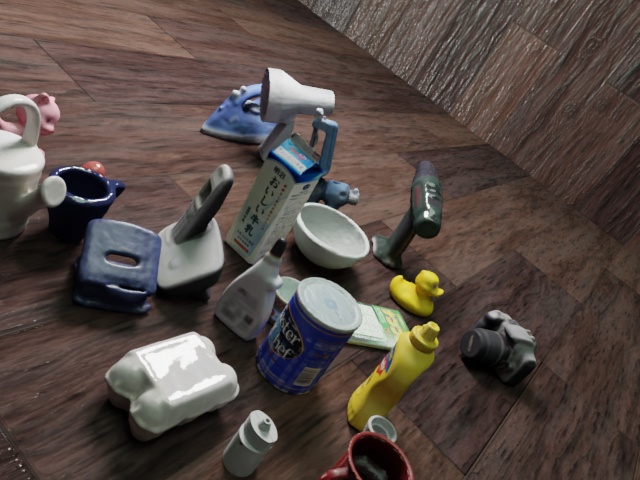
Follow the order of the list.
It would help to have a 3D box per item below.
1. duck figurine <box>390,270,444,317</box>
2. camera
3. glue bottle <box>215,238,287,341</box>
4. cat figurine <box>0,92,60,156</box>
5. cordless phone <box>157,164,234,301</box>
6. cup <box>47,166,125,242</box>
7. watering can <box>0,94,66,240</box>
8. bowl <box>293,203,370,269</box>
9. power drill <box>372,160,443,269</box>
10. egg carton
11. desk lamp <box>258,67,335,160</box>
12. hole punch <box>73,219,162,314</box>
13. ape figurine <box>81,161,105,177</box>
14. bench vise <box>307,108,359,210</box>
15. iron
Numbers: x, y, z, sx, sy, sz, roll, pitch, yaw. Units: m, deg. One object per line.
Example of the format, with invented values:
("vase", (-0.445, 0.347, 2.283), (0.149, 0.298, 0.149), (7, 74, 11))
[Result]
("duck figurine", (0.201, 0.098, 1.167), (0.104, 0.086, 0.077), (32, 28, 0))
("camera", (0.347, 0.199, 1.138), (0.137, 0.100, 0.143), (17, 32, -27))
("glue bottle", (-0.089, 0.065, 0.834), (0.078, 0.173, 0.037), (39, 29, 12))
("cat figurine", (-0.470, -0.189, 0.910), (0.067, 0.117, 0.128), (39, 29, 13))
("cordless phone", (-0.177, -0.014, 0.858), (0.094, 0.185, 0.147), (13, 33, -31))
("cup", (-0.346, -0.048, 0.836), (0.091, 0.095, 0.118), (43, 30, 18))
("watering can", (-0.409, -0.099, 0.749), (0.173, 0.194, 0.101), (26, 29, -11))
("bowl", (0.010, 0.004, 1.135), (0.168, 0.074, 0.167), (25, 29, -14))
("power drill", (0.199, -0.050, 1.267), (0.076, 0.208, 0.229), (24, 29, -15))
("egg carton", (-0.175, 0.172, 0.689), (0.107, 0.069, 0.151), (45, 31, 22))
("desk lamp", (-0.070, -0.280, 1.354), (0.204, 0.213, 0.117), (17, 32, -26))
("hole punch", (-0.273, 0.036, 0.782), (0.109, 0.091, 0.101), (15, 33, -30))
("ape figurine", (-0.359, -0.082, 0.880), (0.077, 0.092, 0.076), (43, 30, 20))
("bench vise", (0.002, -0.163, 1.236), (0.208, 0.219, 0.121), (21, 30, -20))
("iron", (-0.171, -0.323, 1.397), (0.118, 0.141, 0.259), (42, 30, 18))
